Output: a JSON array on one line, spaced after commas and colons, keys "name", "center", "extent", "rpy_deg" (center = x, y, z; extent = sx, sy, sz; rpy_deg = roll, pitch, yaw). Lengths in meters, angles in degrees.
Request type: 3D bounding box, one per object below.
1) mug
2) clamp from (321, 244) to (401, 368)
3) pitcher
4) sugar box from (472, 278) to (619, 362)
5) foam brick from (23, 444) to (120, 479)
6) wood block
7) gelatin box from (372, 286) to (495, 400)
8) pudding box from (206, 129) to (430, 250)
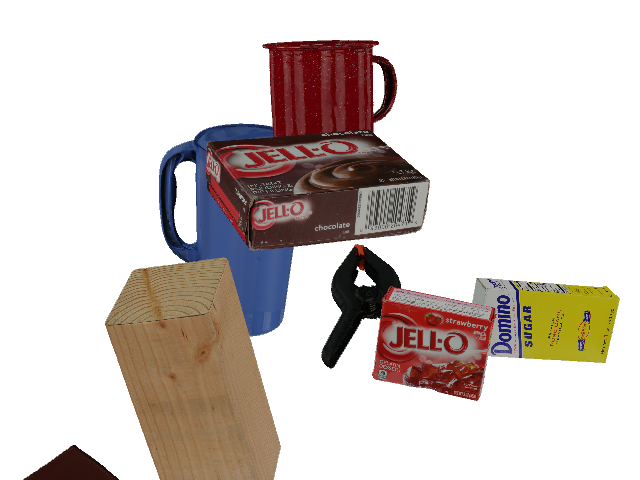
[{"name": "mug", "center": [0.011, -0.119, 0.862], "extent": [0.117, 0.081, 0.093], "rpy_deg": [-10, 15, -32]}, {"name": "clamp", "center": [0.064, 0.074, 1.193], "extent": [0.120, 0.171, 0.039], "rpy_deg": [5, -42, -2]}, {"name": "pitcher", "center": [-0.100, -0.011, 1.284], "extent": [0.149, 0.243, 0.144], "rpy_deg": [19, 27, 28]}, {"name": "sugar box", "center": [0.277, 0.101, 1.338], "extent": [0.176, 0.093, 0.048], "rpy_deg": [3, 18, -11]}, {"name": "foam brick", "center": [-0.098, 0.138, 0.458], "extent": [0.078, 0.051, 0.052], "rpy_deg": [27, 45, 34]}, {"name": "wood block", "center": [-0.105, 0.130, 0.925], "extent": [0.090, 0.206, 0.090], "rpy_deg": [-7, 28, 12]}, {"name": "gelatin box", "center": [0.090, 0.083, 0.853], "extent": [0.089, 0.073, 0.030], "rpy_deg": [11, 24, 12]}, {"name": "pudding box", "center": [-0.004, -0.033, 0.644], "extent": [0.113, 0.039, 0.090], "rpy_deg": [-5, 28, -21]}]
